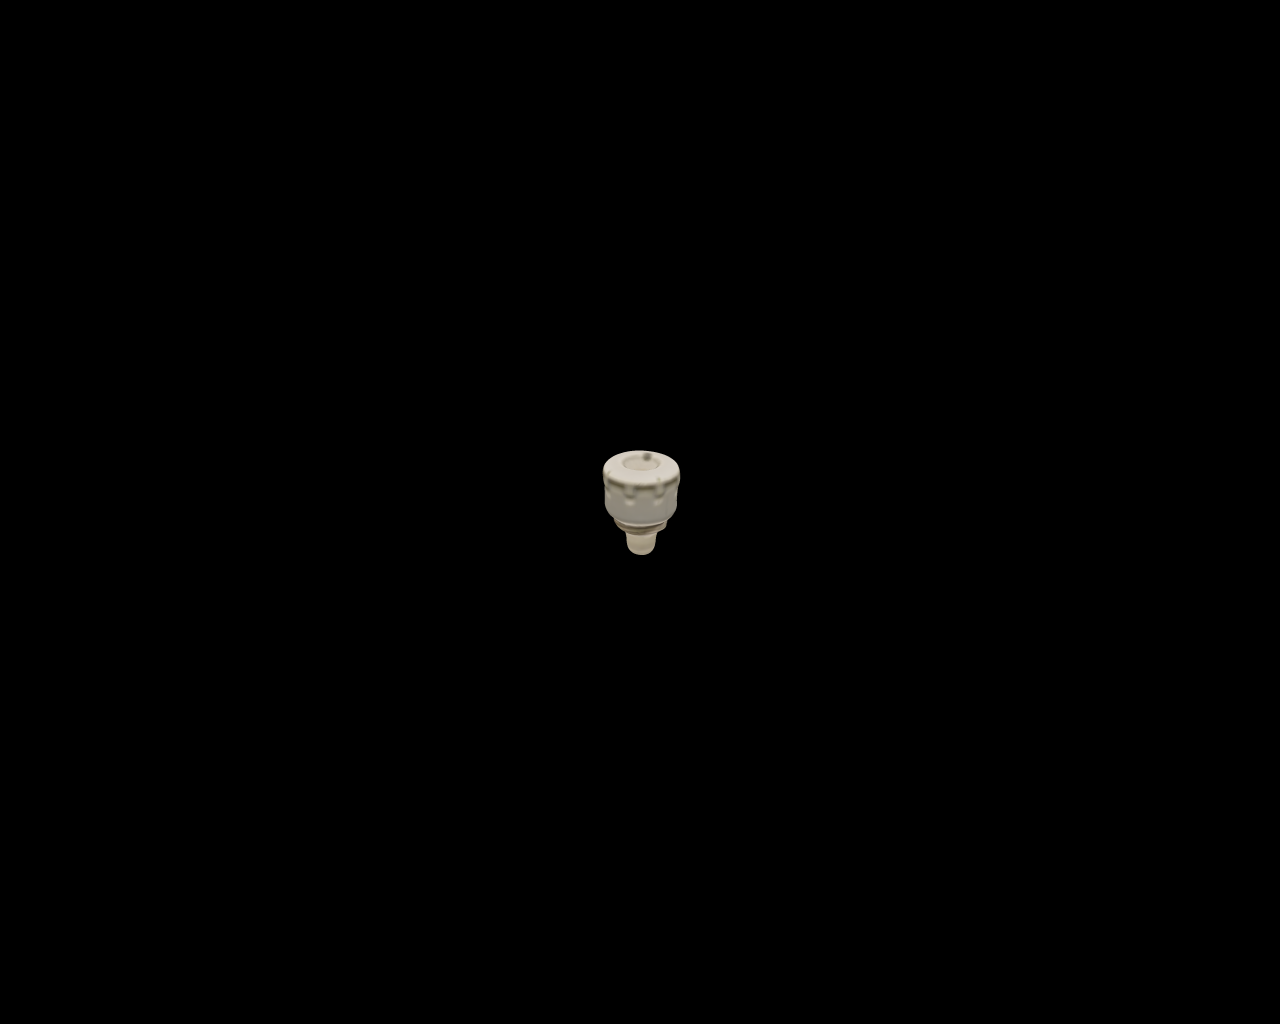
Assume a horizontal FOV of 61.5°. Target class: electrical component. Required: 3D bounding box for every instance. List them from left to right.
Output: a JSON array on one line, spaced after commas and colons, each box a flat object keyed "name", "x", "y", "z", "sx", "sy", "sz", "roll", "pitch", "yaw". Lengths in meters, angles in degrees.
[{"name": "electrical component", "x": 0.001, "y": -0.003, "z": 0.650, "sx": 0.048, "sy": 0.062, "sz": 0.048, "roll": 0, "pitch": 26, "yaw": 0}]
